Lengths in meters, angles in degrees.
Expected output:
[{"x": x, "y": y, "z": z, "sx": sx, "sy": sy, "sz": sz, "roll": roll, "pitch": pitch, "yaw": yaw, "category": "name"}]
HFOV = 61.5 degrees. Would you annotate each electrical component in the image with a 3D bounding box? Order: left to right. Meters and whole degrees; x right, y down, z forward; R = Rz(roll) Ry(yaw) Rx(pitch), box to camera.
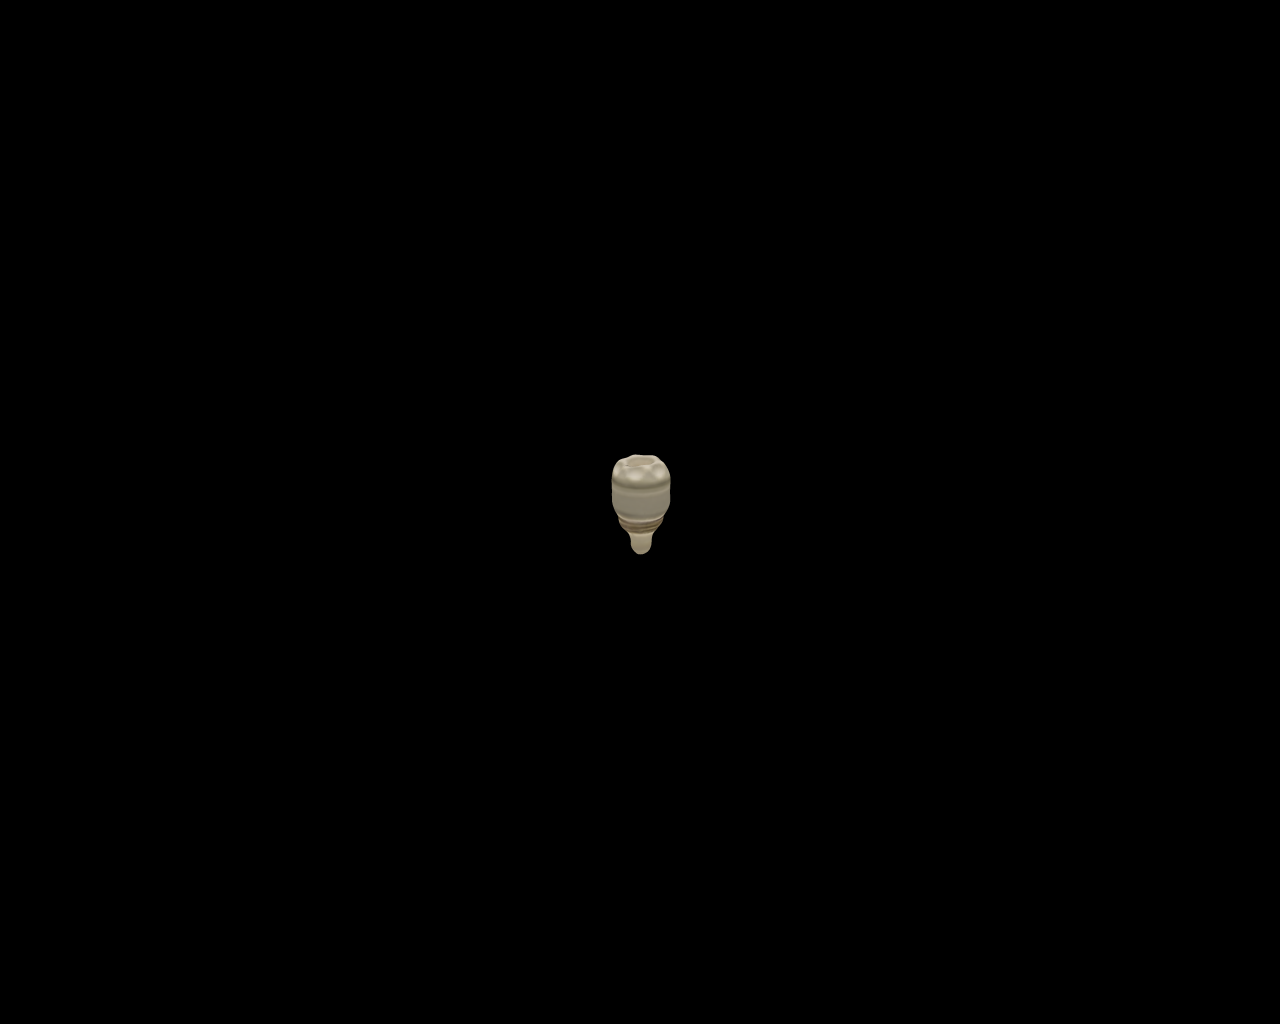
[{"x": 0.001, "y": -0.003, "z": 0.650, "sx": 0.035, "sy": 0.061, "sz": 0.035, "roll": 0, "pitch": 21, "yaw": 0, "category": "electrical component"}]
